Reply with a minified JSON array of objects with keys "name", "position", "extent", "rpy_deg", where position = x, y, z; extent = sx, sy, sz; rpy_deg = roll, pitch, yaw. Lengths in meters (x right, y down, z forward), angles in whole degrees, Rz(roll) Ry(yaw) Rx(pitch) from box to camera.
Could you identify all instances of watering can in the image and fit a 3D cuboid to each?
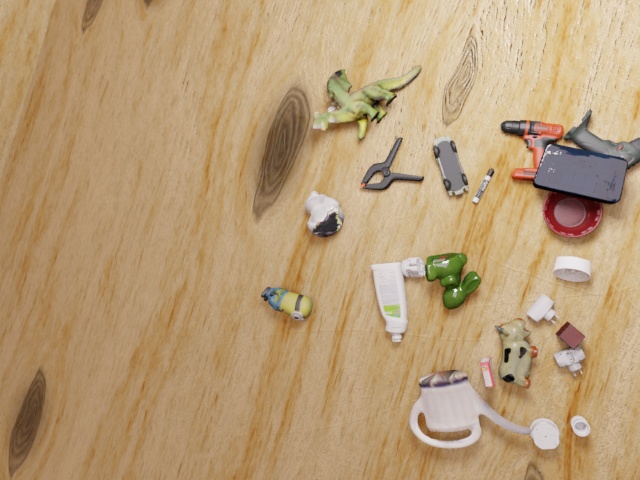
[{"name":"watering can","position":[0.433,0.503,1.550],"extent":[0.346,0.103,0.226],"rpy_deg":[-13,80,17]}]

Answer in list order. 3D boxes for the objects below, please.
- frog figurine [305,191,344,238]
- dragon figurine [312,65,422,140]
[{"name":"frog figurine","position":[0.005,-0.089,1.774],"extent":[0.136,0.122,0.162],"rpy_deg":[-58,36,15]},{"name":"dragon figurine","position":[0.131,-0.500,1.749],"extent":[0.244,0.120,0.413],"rpy_deg":[39,80,13]}]
